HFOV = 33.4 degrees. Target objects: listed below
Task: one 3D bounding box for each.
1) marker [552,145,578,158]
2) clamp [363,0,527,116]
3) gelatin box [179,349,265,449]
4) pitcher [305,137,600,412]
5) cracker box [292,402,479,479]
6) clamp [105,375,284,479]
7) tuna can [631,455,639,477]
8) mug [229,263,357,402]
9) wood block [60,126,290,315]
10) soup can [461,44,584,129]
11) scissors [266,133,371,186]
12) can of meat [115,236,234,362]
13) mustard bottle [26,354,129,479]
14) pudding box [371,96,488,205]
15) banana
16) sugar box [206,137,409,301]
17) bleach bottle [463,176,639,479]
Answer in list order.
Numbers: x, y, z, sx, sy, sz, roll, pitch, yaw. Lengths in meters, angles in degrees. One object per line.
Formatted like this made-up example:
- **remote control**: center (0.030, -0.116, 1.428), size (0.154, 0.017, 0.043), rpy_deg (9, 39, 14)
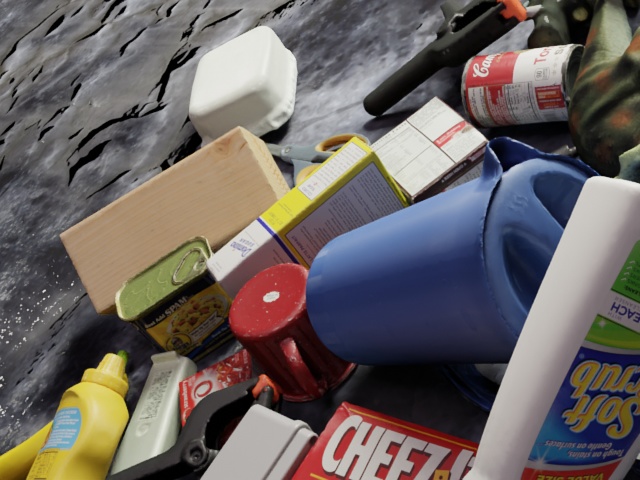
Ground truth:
- **marker**: center (0.166, -0.049, 0.918), size (0.121, 0.020, 0.020), rpy_deg (-27, 37, 13)
- **clamp**: center (0.127, -0.192, 1.045), size (0.164, 0.036, 0.210), rpy_deg (-51, 15, -13)
- **gelatin box**: center (-0.081, 0.142, 0.901), size (0.073, 0.030, 0.089), rpy_deg (-28, 37, 11)
- **pitcher**: center (0.096, 0.039, 0.758), size (0.243, 0.144, 0.149), rpy_deg (-18, 52, 58)
- **cracker box**: center (0.031, 0.222, 0.686), size (0.164, 0.072, 0.213), rpy_deg (10, 56, 43)
- **clamp**: center (-0.087, 0.184, 0.830), size (0.171, 0.039, 0.120), rpy_deg (-44, 60, 3)
- **tuna can**: center (0.226, 0.113, 0.678), size (0.086, 0.033, 0.086), rpy_deg (-22, 38, 19)
- **mug**: center (-0.020, 0.081, 0.876), size (0.093, 0.081, 0.117), rpy_deg (-29, 37, 10)
- **wood block**: center (-0.133, -0.015, 1.041), size (0.206, 0.090, 0.091), rpy_deg (-30, 80, 9)
- **soup can**: center (0.187, -0.136, 0.955), size (0.102, 0.068, 0.068), rpy_deg (0, 50, 39)
- **scissors**: center (-0.034, -0.076, 1.115), size (0.202, 0.016, 0.096), rpy_deg (-1, 49, 39)
- **can of meat**: center (-0.121, 0.060, 0.980), size (0.102, 0.084, 0.057), rpy_deg (-34, 36, 4)
- **mustard bottle**: center (-0.209, 0.186, 0.907), size (0.096, 0.058, 0.191), rpy_deg (-24, 42, 55)
- **pudding box**: center (0.103, -0.076, 0.984), size (0.090, 0.039, 0.114), rpy_deg (-38, 34, 1)
- **banana**: center (-0.247, 0.184, 0.992), size (0.197, 0.037, 0.070), rpy_deg (-39, 15, -6)
- **sugar box**: center (-0.006, 0.001, 0.943), size (0.176, 0.093, 0.048), rpy_deg (-38, 35, -3)
- **bleach bottle**: center (0.152, 0.096, 0.611), size (0.251, 0.102, 0.068), rpy_deg (-67, 20, 1)
